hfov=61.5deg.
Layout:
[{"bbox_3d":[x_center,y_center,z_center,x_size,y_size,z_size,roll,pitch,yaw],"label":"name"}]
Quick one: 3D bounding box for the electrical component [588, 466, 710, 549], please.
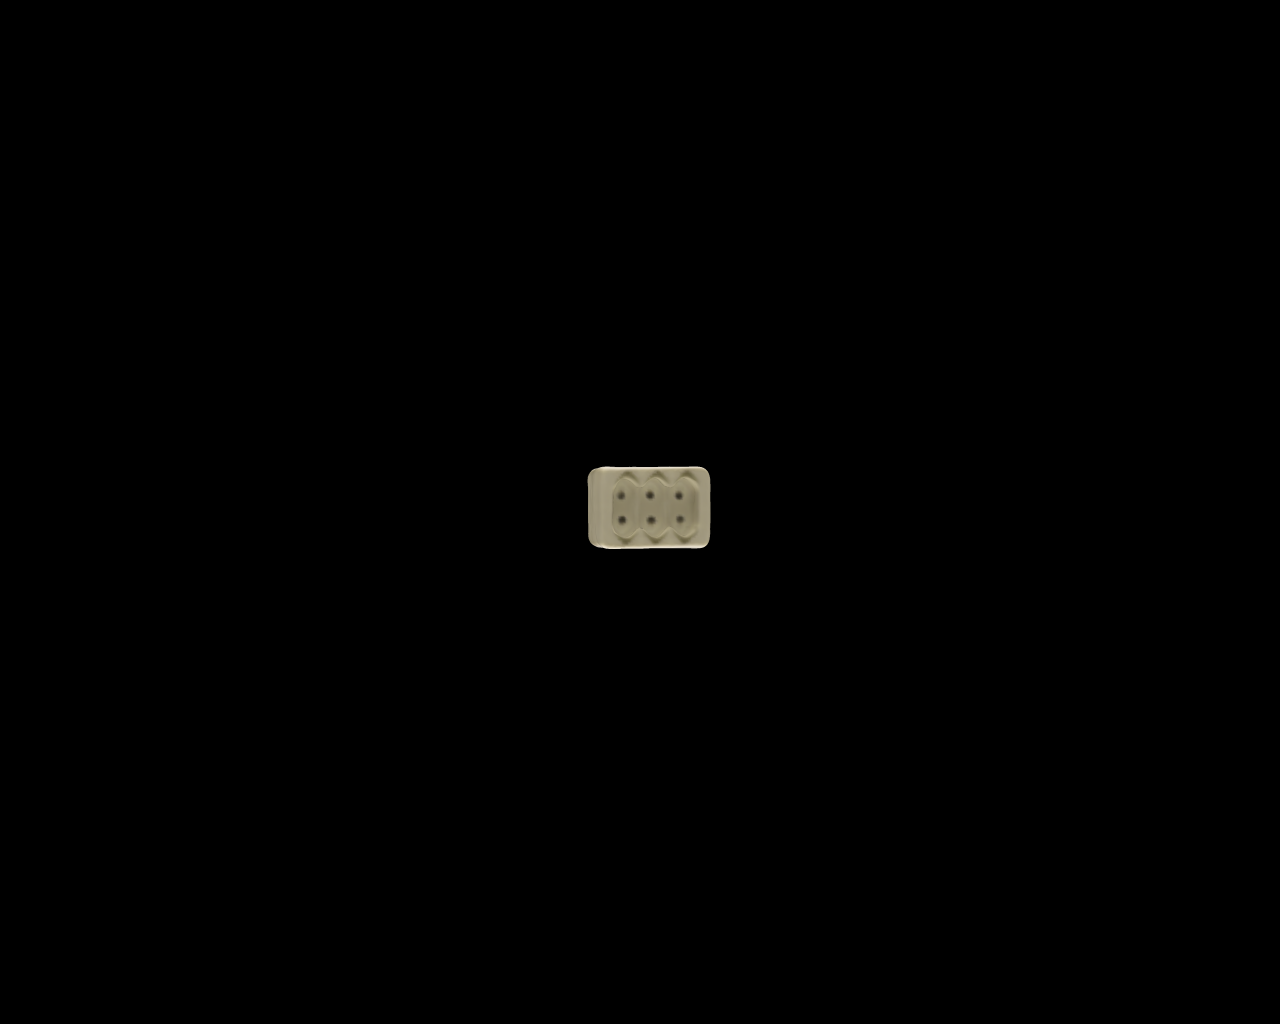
[{"bbox_3d":[0.001,-0.003,0.650,0.066,0.047,0.076,0,0,-13],"label":"electrical component"}]
